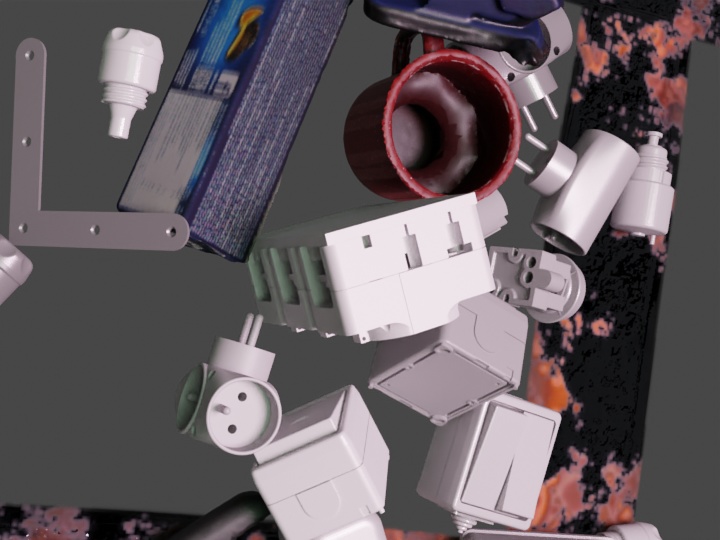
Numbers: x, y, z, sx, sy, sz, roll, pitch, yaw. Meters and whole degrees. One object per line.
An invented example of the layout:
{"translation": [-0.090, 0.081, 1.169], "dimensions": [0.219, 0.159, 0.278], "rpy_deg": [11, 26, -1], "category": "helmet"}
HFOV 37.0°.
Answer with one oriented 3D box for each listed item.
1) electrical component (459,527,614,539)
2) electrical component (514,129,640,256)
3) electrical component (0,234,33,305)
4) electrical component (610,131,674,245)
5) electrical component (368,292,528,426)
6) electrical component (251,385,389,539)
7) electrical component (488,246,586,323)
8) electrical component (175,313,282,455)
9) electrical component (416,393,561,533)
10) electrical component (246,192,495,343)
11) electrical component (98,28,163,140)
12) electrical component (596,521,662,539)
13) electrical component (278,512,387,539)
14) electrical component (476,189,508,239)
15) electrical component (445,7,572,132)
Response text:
{"translation": [0.119, 0.232, 0.711], "dimensions": [0.109, 0.056, 0.108], "rpy_deg": [5, 89, -7], "category": "electrical component"}
{"translation": [0.140, -0.063, 0.736], "dimensions": [0.079, 0.043, 0.077], "rpy_deg": [33, 82, -11], "category": "electrical component"}
{"translation": [-0.212, 0.009, 0.593], "dimensions": [0.035, 0.035, 0.061], "rpy_deg": [45, 77, -17], "category": "electrical component"}
{"translation": [0.203, -0.059, 0.764], "dimensions": [0.040, 0.040, 0.078], "rpy_deg": [12, 86, -23], "category": "electrical component"}
{"translation": [0.052, 0.051, 0.682], "dimensions": [0.062, 0.096, 0.061], "rpy_deg": [30, 52, -20], "category": "electrical component"}
{"translation": [-0.023, 0.110, 0.646], "dimensions": [0.062, 0.096, 0.061], "rpy_deg": [-25, 102, 9], "category": "electrical component"}
{"translation": [0.118, 0.009, 0.720], "dimensions": [0.055, 0.066, 0.048], "rpy_deg": [16, 84, -42], "category": "electrical component"}
{"translation": [-0.073, 0.063, 0.629], "dimensions": [0.044, 0.077, 0.079], "rpy_deg": [20, 83, -22], "category": "electrical component"}
{"translation": [0.084, 0.128, 0.705], "dimensions": [0.062, 0.061, 0.096], "rpy_deg": [21, 83, -22], "category": "electrical component"}
{"translation": [0.000, 0.000, 0.619], "dimensions": [0.089, 0.150, 0.061], "rpy_deg": [-17, 97, -22], "category": "electrical component"}
{"translation": [-0.135, -0.107, 0.624], "dimensions": [0.035, 0.035, 0.061], "rpy_deg": [11, 89, -23], "category": "electrical component"}
{"translation": [0.182, 0.198, 0.763], "dimensions": [0.061, 0.035, 0.035], "rpy_deg": [0, 91, -20], "category": "electrical component"}
{"translation": [-0.008, 0.193, 0.668], "dimensions": [0.054, 0.059, 0.095], "rpy_deg": [-19, 98, -22], "category": "electrical component"}
{"translation": [0.069, -0.034, 0.709], "dimensions": [0.046, 0.040, 0.040], "rpy_deg": [-26, 101, -26], "category": "electrical component"}
{"translation": [0.107, -0.132, 0.720], "dimensions": [0.077, 0.044, 0.079], "rpy_deg": [-32, 99, -20], "category": "electrical component"}
